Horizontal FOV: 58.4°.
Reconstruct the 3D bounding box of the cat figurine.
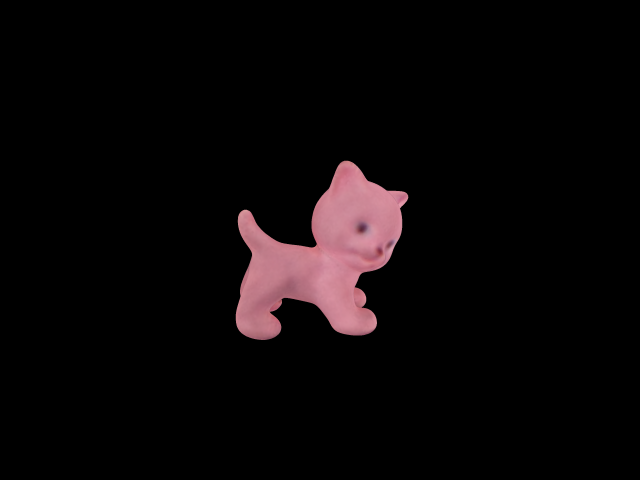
[{"bbox_3d":[0.004,0.001,0.400,0.128,0.118,0.067,-2,18,-7],"label":"cat figurine"}]
